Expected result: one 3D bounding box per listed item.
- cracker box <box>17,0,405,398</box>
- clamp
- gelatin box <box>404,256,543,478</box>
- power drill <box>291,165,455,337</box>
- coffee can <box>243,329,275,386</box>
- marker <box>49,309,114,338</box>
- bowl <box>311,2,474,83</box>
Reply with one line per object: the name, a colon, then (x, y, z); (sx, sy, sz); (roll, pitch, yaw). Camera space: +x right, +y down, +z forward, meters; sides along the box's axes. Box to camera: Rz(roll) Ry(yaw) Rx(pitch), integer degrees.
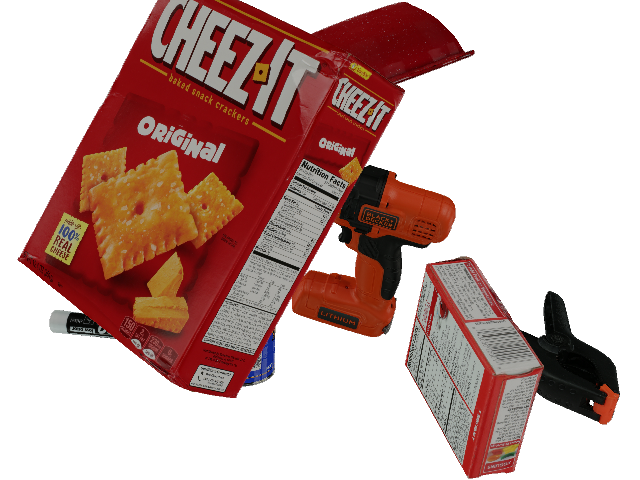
cracker box: (-0.073, -0.038, 0.654); (0.164, 0.214, 0.072); (32, 6, 35)
clamp: (0.206, 0.095, 0.930); (0.120, 0.039, 0.172); (-18, 39, -28)
gelatin box: (0.077, 0.063, 0.546); (0.030, 0.073, 0.089); (-6, 38, -17)
power drill: (0.023, 0.004, 1.040); (0.184, 0.057, 0.188); (18, -44, 4)
coffee can: (-0.108, 0.104, 1.388); (0.103, 0.140, 0.103); (2, 20, -1)
marker: (-0.160, 0.071, 0.864); (0.121, 0.020, 0.020); (5, 1, 13)
bowl: (0.031, -0.138, 0.804); (0.162, 0.055, 0.162); (-20, 7, 2)
